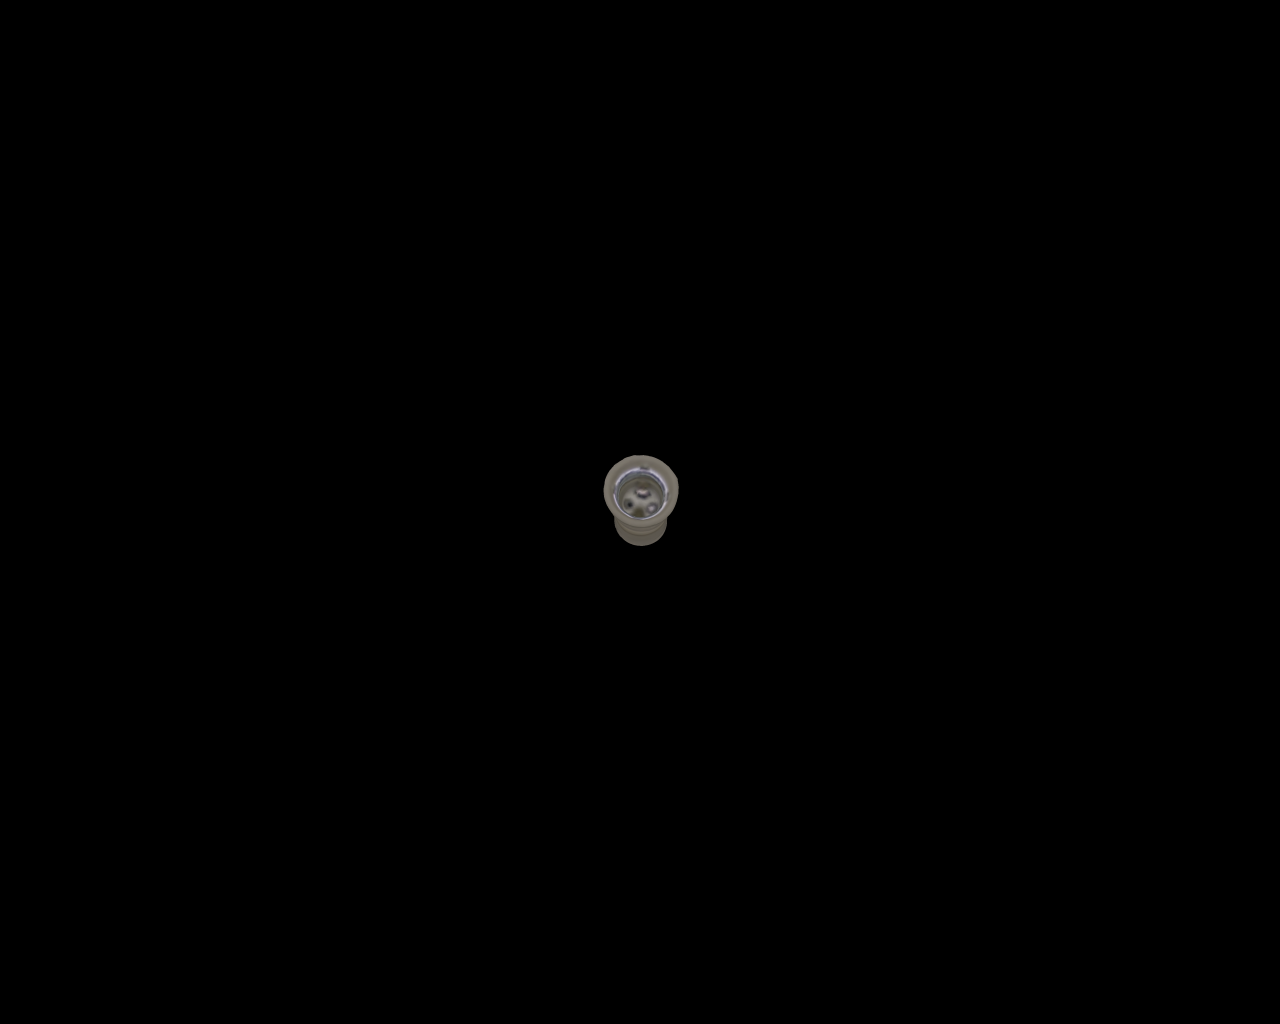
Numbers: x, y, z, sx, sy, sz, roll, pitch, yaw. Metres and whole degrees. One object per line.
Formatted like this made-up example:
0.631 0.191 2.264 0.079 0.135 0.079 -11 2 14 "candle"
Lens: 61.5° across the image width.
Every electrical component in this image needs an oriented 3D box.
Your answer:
0.001 -0.003 0.650 0.044 0.044 0.065 0 -20 0 "electrical component"
